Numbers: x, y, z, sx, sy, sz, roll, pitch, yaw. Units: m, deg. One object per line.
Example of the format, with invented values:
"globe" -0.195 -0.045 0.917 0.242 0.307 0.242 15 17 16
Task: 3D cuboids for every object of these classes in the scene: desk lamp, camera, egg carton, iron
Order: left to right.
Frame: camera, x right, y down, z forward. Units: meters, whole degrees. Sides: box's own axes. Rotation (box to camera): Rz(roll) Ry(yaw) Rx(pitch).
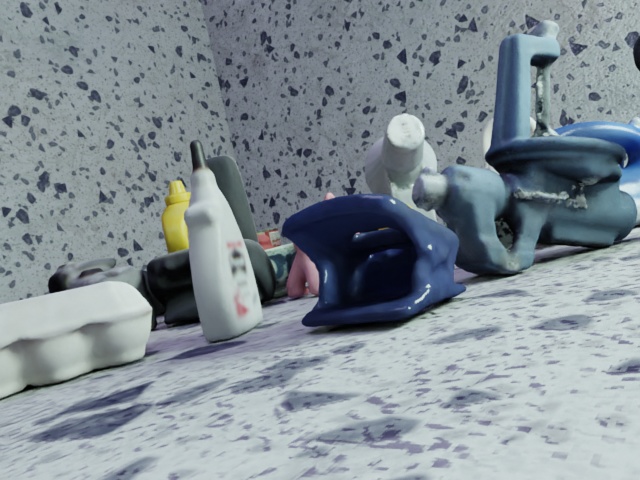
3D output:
"egg carton" -0.216 0.078 0.468 0.151 0.069 0.107 -13 1 -28
"camera" -0.253 0.068 0.718 0.142 0.101 0.137 -12 1 37
"desk lamp" 0.140 -0.077 0.880 0.118 0.213 0.203 -12 1 1
"iron" 0.342 -0.083 0.695 0.258 0.141 0.118 -12 1 -5

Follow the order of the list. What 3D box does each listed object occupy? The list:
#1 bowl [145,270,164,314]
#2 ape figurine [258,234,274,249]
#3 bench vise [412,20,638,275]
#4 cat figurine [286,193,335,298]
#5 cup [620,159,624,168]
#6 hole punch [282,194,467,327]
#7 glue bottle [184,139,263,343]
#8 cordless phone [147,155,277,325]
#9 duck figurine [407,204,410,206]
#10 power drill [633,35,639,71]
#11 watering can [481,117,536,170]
"bowl" -0.277 0.085 0.924 0.167 0.075 0.167 -12 0 0
"ape figurine" -0.095 0.036 0.974 0.078 0.092 0.076 -12 1 -16
"bench vise" 0.183 -0.087 0.511 0.208 0.220 0.121 -13 1 -34
"cat figurine" 0.006 0.003 0.708 0.067 0.118 0.128 -12 1 38
"cup" 0.359 -0.063 0.780 0.117 0.095 0.092 -12 1 4
"hole punch" 0.039 0.011 0.421 0.108 0.091 0.101 -12 1 40
"glue bottle" -0.092 -0.003 0.501 0.037 0.173 0.078 -12 1 11
"cordless phone" -0.140 0.000 0.691 0.147 0.185 0.094 -12 1 7
"duck figurine" 0.108 -0.003 0.709 0.077 0.086 0.105 -12 1 40
"power drill" 0.350 -0.118 0.542 0.075 0.208 0.230 -12 1 20
"watering can" 0.307 -0.104 0.887 0.100 0.194 0.173 -12 1 11
